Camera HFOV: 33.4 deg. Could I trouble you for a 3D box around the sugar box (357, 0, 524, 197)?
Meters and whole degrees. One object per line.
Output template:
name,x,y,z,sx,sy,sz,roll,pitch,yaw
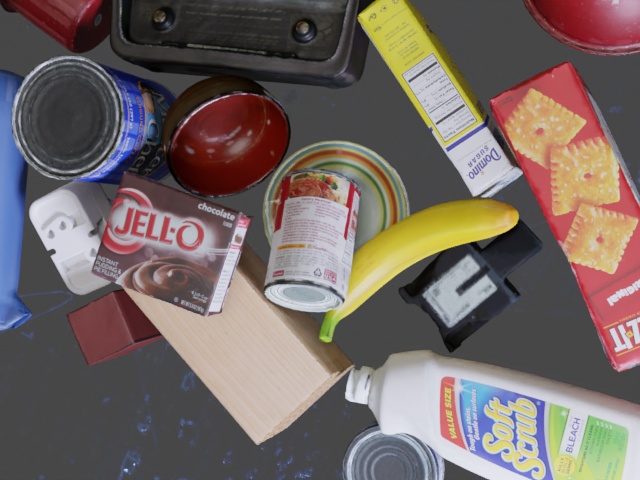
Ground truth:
sugar box,0.102,-0.119,0.877,0.048,0.093,0.176,-36,82,14

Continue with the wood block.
wood block,-0.078,0.065,0.931,0.091,0.090,0.206,-45,79,11

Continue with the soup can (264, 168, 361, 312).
soup can,-0.006,0.001,0.880,0.068,0.068,0.102,2,67,15

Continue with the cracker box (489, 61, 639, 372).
cracker box,0.210,-0.017,0.812,0.072,0.164,0.214,-25,84,16

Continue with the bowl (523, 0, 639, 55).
bowl,0.236,-0.231,0.845,0.162,0.055,0.162,-2,81,11

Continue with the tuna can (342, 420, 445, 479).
tuna can,0.063,0.198,0.921,0.086,0.033,0.086,0,90,15

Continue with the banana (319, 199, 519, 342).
banana,0.075,0.013,0.877,0.198,0.037,0.069,-36,49,24

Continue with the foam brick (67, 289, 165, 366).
foam brick,-0.182,0.076,0.965,0.053,0.078,0.051,-25,86,14

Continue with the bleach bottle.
bleach bottle,0.143,0.155,0.871,0.251,0.068,0.102,13,91,10

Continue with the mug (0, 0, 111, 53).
mug,-0.222,-0.234,0.969,0.081,0.093,0.117,37,95,7

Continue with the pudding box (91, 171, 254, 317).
pudding box,-0.121,0.003,0.875,0.113,0.039,0.090,19,94,14

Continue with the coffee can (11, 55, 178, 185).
coffee can,-0.188,-0.100,0.932,0.103,0.140,0.103,0,90,15

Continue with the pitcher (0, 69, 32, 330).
pitcher,-0.344,-0.038,0.984,0.145,0.149,0.243,6,88,54
